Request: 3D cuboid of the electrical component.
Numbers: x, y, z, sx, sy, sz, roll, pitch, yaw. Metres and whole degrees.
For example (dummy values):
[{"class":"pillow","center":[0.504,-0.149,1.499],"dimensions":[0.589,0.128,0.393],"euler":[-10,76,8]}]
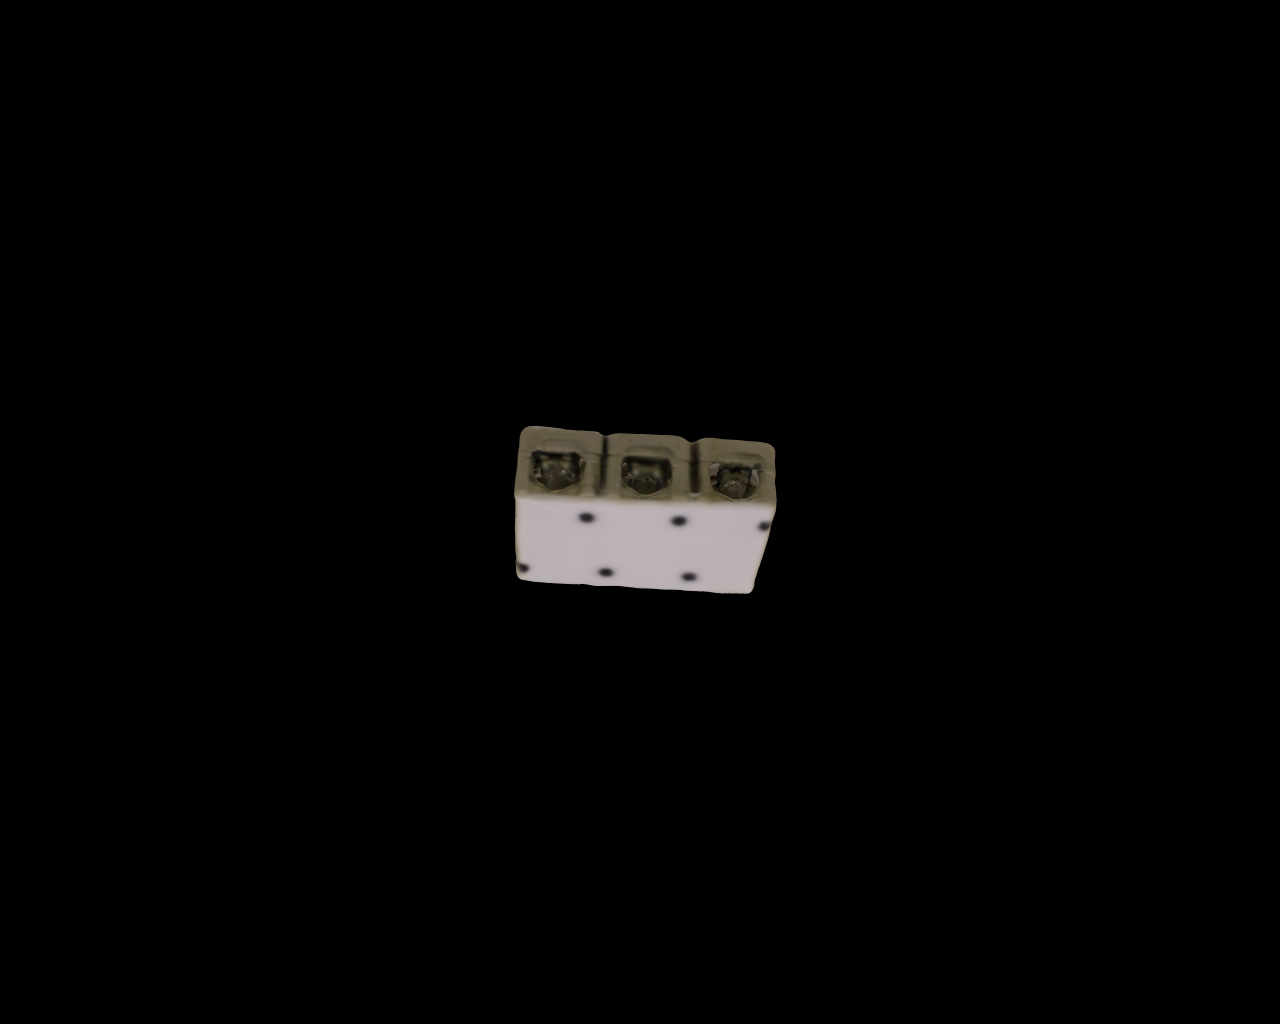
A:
[{"class":"electrical component","center":[0.001,-0.003,0.650],"dimensions":[0.150,0.062,0.089],"euler":[4,-39,-4]}]
